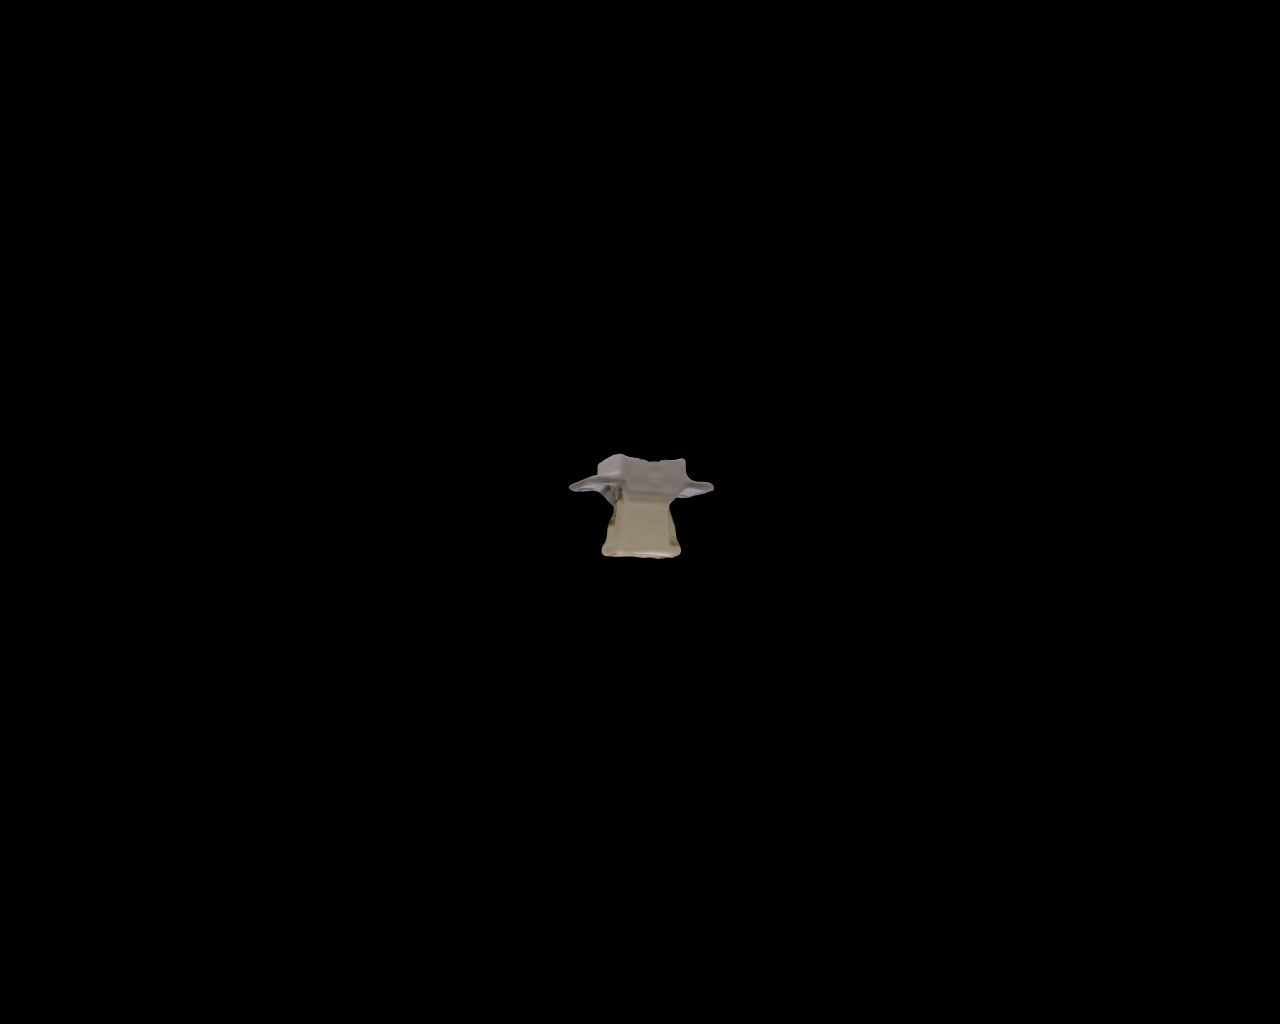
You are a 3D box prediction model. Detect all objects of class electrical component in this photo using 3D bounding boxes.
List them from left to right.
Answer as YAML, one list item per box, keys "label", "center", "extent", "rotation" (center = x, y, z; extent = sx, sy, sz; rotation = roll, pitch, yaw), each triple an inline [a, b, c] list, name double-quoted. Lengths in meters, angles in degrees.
- label: "electrical component"
  center: [0.001, -0.003, 0.650]
  extent: [0.081, 0.063, 0.042]
  rotation: [3, -7, -22]
